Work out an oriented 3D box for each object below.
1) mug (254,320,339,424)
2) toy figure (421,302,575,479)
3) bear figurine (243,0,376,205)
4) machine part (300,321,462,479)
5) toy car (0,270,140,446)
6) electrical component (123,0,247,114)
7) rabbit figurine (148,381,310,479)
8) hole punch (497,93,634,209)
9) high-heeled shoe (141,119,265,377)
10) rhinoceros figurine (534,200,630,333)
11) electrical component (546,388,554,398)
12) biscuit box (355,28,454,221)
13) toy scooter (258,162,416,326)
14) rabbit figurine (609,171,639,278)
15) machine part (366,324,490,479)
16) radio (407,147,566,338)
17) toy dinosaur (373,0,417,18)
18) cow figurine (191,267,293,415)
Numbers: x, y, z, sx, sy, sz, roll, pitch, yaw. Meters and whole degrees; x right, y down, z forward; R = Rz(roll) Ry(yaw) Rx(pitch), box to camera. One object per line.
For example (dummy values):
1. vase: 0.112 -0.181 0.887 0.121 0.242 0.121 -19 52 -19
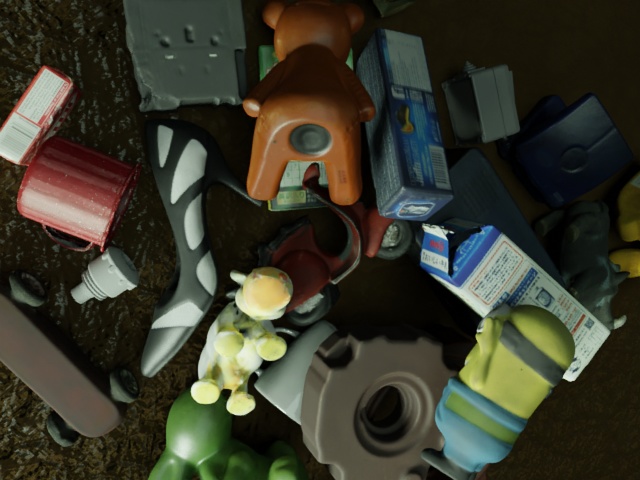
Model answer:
1. mug: -0.019 0.138 0.608 0.110 0.080 0.107 36 77 17
2. toy figure: 0.168 0.144 0.509 0.089 0.082 0.180 27 86 10
3. bear figurine: -0.012 -0.147 0.535 0.120 0.196 0.131 1 139 -4
4. machine part: 0.066 0.170 0.554 0.179 0.056 0.179 -2 96 -17
5. toy car: -0.269 0.115 0.528 0.089 0.053 0.202 -36 110 0
6. electrical component: -0.132 -0.196 0.534 0.115 0.058 0.134 -10 100 -19
7. rabbit figurine: -0.111 0.239 0.582 0.159 0.121 0.170 -34 87 -5
8. hole punch: 0.308 -0.112 0.675 0.116 0.092 0.142 -46 111 -4
9. high-heeled shoe: -0.162 0.005 0.541 0.145 0.086 0.248 31 86 -12
10. rhinoceros figurine: 0.351 0.041 0.715 0.112 0.073 0.190 -17 104 -20
11. electrical component: 0.286 0.144 0.717 0.075 0.048 0.119 -42 107 -9
12. biscuit box: 0.085 -0.122 0.566 0.059 0.063 0.202 4 66 -20
13. toy scooter: -0.001 -0.002 0.581 0.184 0.075 0.135 -38 100 8
14. rabbit figurine: 0.478 -0.002 0.733 0.162 0.122 0.173 -51 127 -4
15. machine part: 0.120 0.217 0.652 0.201 0.087 0.201 -11 98 -16
16. radio: 0.188 0.012 0.657 0.131 0.073 0.229 -40 105 -9
17. toy dinosaur: 0.059 -0.342 0.560 0.471 0.105 0.198 -26 96 -9
18. cow figurine: -0.073 0.085 0.543 0.068 0.098 0.167 20 114 -17
